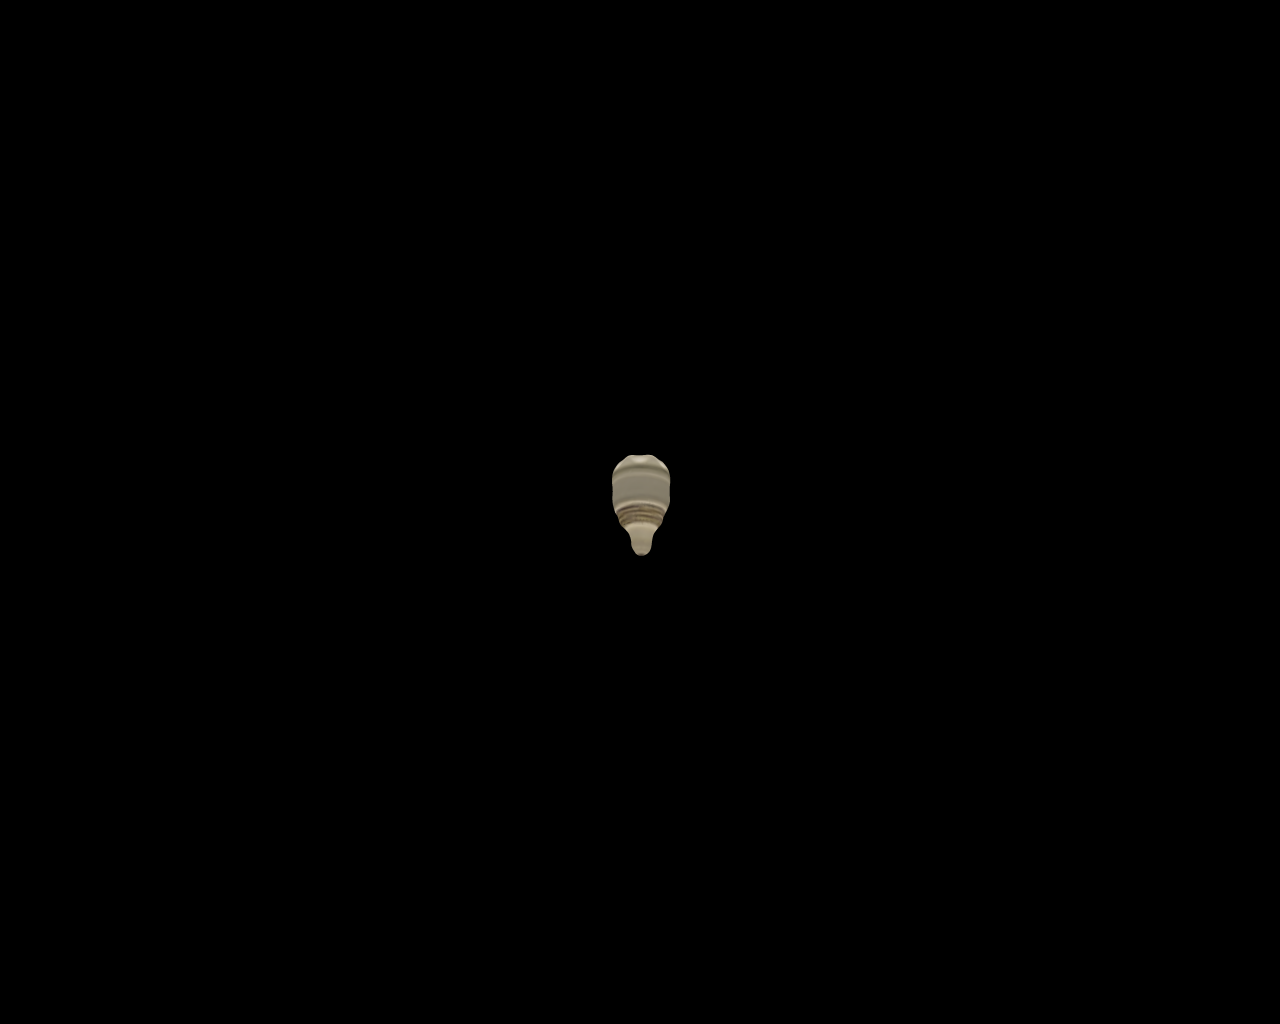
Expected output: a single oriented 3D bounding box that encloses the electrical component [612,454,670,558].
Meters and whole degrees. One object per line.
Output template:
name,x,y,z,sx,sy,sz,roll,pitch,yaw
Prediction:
electrical component,0.001,-0.003,0.650,0.035,0.061,0.035,0,-21,0
